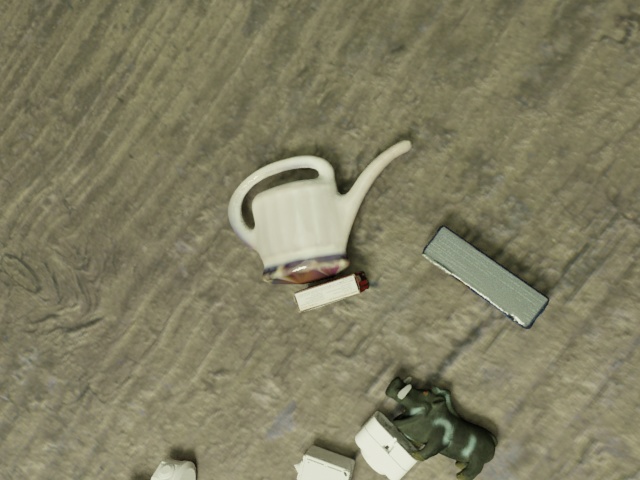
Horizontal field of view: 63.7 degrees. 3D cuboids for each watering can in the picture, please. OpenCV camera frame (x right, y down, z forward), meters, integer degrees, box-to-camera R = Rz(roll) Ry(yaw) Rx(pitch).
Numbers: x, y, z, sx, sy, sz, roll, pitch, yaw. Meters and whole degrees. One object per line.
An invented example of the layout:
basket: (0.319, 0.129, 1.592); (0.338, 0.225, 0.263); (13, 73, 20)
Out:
watering can: (0.003, -0.045, 0.885); (0.346, 0.103, 0.226); (-12, 81, 16)
